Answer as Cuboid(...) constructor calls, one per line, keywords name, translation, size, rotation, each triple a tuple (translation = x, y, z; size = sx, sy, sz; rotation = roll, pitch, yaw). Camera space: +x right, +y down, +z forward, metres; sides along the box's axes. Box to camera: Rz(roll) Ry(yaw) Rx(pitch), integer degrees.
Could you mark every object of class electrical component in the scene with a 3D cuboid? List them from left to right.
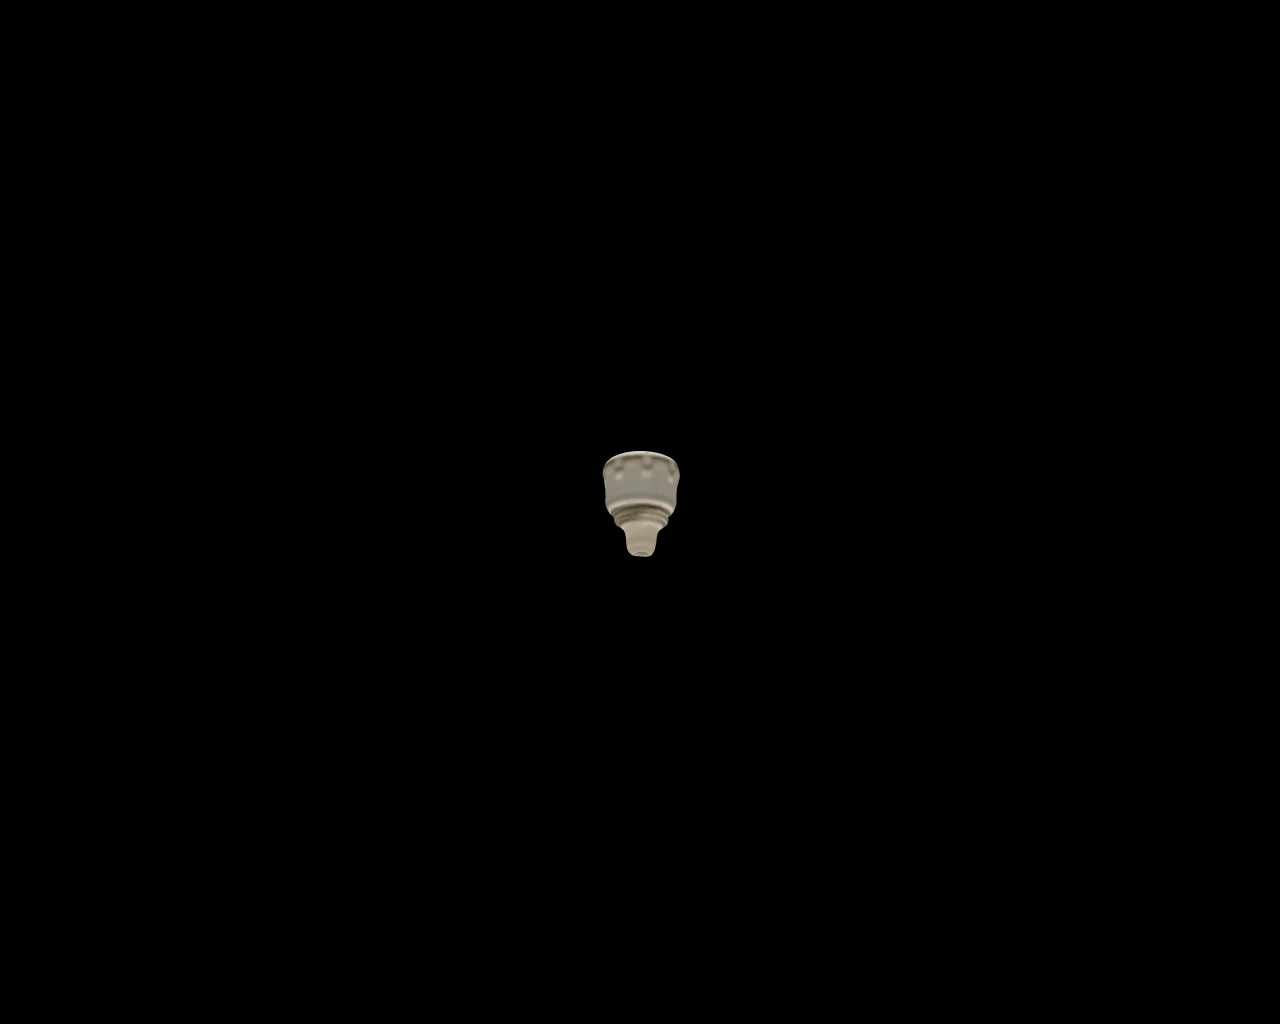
Cuboid(name="electrical component", translation=(0.001, -0.003, 0.650), size=(0.048, 0.062, 0.048), rotation=(0, -19, 0))
